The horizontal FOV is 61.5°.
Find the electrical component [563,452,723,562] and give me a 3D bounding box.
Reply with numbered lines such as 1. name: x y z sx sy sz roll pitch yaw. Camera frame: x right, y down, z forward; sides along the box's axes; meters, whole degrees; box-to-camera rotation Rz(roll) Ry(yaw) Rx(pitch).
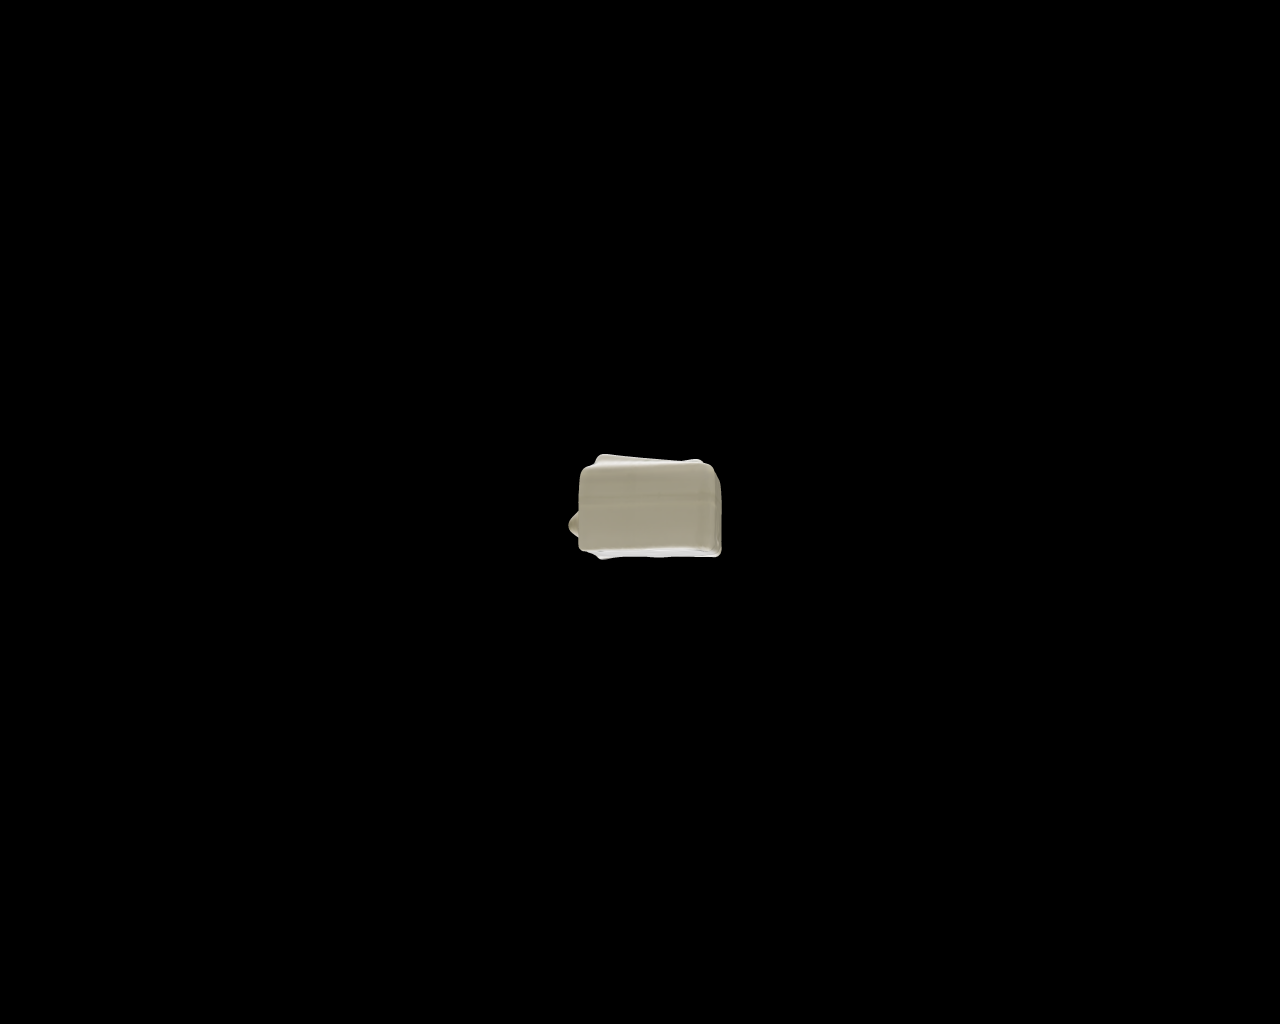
1. electrical component: 0.001 -0.003 0.650 0.096 0.061 0.061 -1 -7 9
